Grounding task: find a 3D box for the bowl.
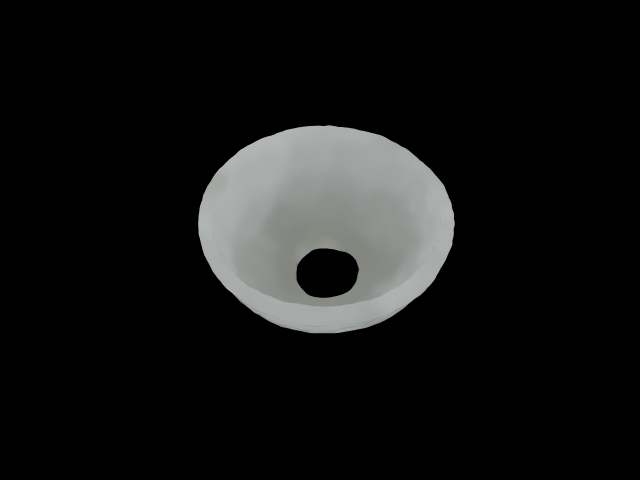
[{"bbox_3d":[0.004,0.001,0.400,0.167,0.075,0.167,0,53,0],"label":"bowl"}]
